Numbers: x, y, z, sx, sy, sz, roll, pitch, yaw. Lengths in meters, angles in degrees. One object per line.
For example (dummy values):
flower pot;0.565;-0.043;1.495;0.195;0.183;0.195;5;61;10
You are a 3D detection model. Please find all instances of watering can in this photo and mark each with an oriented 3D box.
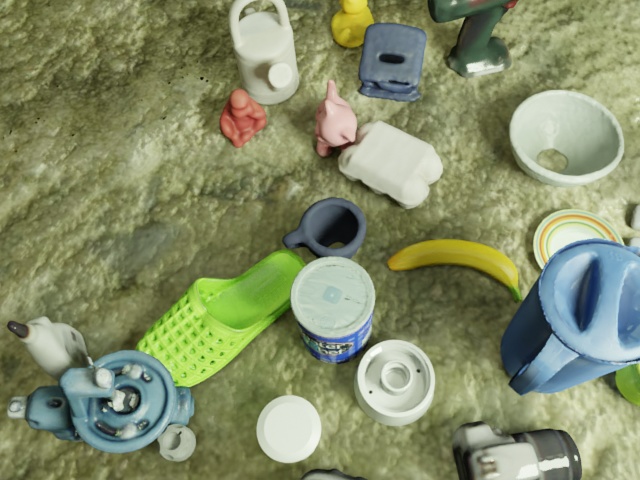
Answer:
watering can;-0.086;-0.312;0.915;0.101;0.194;0.172;-41;69;-15

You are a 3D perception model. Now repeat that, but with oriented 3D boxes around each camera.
camera;0.238;0.280;0.671;0.137;0.101;0.143;-10;65;-1

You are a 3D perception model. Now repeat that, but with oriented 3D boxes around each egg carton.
egg carton;0.109;-0.116;0.882;0.150;0.069;0.107;28;69;15

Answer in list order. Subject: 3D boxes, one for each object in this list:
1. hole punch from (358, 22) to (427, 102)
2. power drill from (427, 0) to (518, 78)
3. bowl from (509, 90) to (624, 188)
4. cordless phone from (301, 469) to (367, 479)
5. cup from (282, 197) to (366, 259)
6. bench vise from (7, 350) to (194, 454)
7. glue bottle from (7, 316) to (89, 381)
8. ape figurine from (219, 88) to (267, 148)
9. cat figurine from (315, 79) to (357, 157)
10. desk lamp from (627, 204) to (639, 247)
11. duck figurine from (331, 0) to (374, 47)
hole punch;0.122;-0.295;0.954;0.108;0.091;0.101;9;65;7
power drill;0.280;-0.363;0.913;0.229;0.208;0.075;-14;65;-3
bowl;0.366;-0.143;0.878;0.167;0.075;0.167;-1;65;3
cordless phone;0.036;0.304;0.624;0.147;0.185;0.094;10;66;8
cup;0.008;0.003;0.817;0.118;0.095;0.091;-16;65;-4
bench vise;-0.271;0.198;0.670;0.207;0.220;0.121;-20;65;-6
glue bottle;-0.348;0.132;0.731;0.037;0.173;0.078;-21;65;-7
ape figurine;-0.127;-0.206;0.924;0.078;0.092;0.076;-5;64;1
cat figurine;0.023;-0.191;0.895;0.067;0.118;0.128;-5;65;1
desk lamp;0.542;-0.019;0.734;0.203;0.214;0.118;16;67;11
duck figurine;0.057;-0.403;1.011;0.077;0.086;0.104;11;66;9
